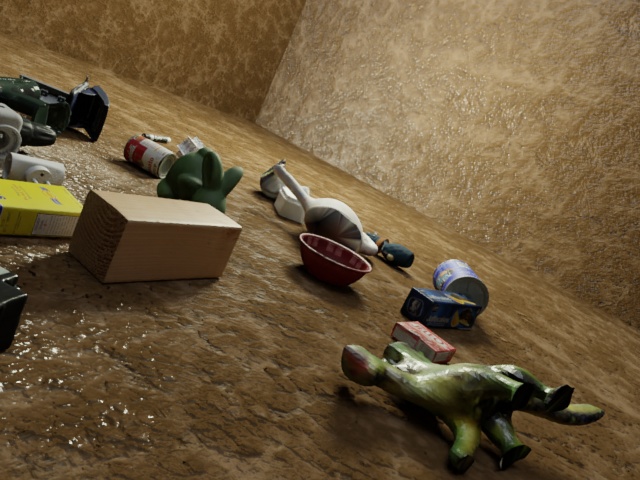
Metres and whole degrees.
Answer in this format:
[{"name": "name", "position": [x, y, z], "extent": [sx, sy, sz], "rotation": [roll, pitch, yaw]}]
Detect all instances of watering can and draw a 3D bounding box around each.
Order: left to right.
[{"name": "watering can", "position": [0.004, -0.065, 1.282], "extent": [0.347, 0.103, 0.226], "rotation": [38, 12, -2]}]

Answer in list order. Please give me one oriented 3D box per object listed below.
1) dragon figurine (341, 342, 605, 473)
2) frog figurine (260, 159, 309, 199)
[{"name": "dragon figurine", "position": [0.193, 0.190, 0.708], "extent": [0.408, 0.122, 0.245], "rotation": [16, 8, -39]}, {"name": "frog figurine", "position": [-0.101, -0.146, 1.534], "extent": [0.158, 0.123, 0.138], "rotation": [59, -6, -15]}]
